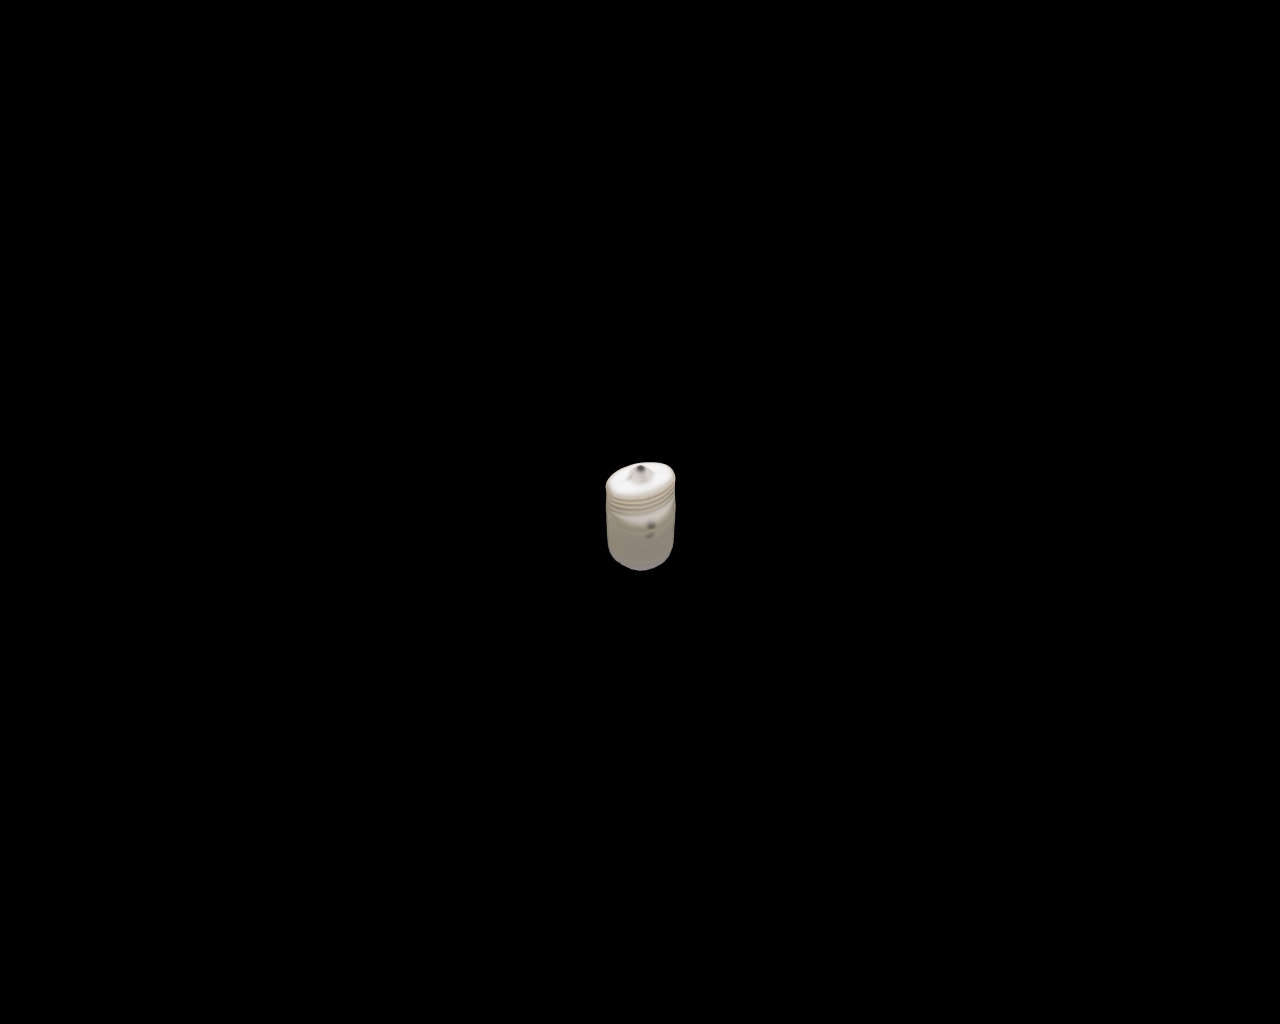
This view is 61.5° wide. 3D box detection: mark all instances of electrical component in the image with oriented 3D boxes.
[{"bbox_3d":[0.001,-0.003,0.650,0.043,0.043,0.080,0,-37,0],"label":"electrical component"}]
